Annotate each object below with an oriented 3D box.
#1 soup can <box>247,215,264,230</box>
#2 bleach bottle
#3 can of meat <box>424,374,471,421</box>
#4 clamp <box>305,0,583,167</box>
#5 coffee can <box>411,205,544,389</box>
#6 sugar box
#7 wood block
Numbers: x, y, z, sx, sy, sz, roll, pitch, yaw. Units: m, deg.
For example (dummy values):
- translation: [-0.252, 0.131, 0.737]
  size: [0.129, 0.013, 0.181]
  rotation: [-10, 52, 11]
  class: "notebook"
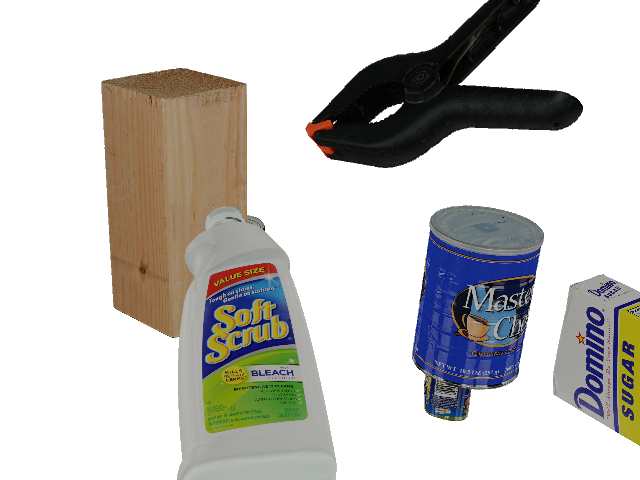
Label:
- translation: [-0.099, 0.028, 1.262]
  size: [0.068, 0.102, 0.068]
  rotation: [1, 25, 0]
  class: "soup can"
- translation: [-0.059, 0.069, 0.743]
  size: [0.102, 0.068, 0.251]
  rotation: [-5, 43, -11]
  class: "bleach bottle"
- translation: [0.155, 0.156, 1.278]
  size: [0.057, 0.084, 0.102]
  rotation: [7, 19, 3]
  class: "can of meat"
- translation: [0.075, -0.085, 0.649]
  size: [0.172, 0.120, 0.039]
  rotation: [-30, -48, 15]
  class: "clamp"
- translation: [0.143, 0.051, 0.984]
  size: [0.103, 0.140, 0.103]
  rotation: [5, 23, -2]
  class: "coffee can"
- translation: [0.240, 0.100, 0.721]
  size: [0.048, 0.093, 0.176]
  rotation: [-15, 30, -38]
  class: "sugar box"
- translation: [-0.124, -0.035, 0.919]
  size: [0.091, 0.206, 0.090]
  rotation: [20, 28, 40]
  class: "wood block"
